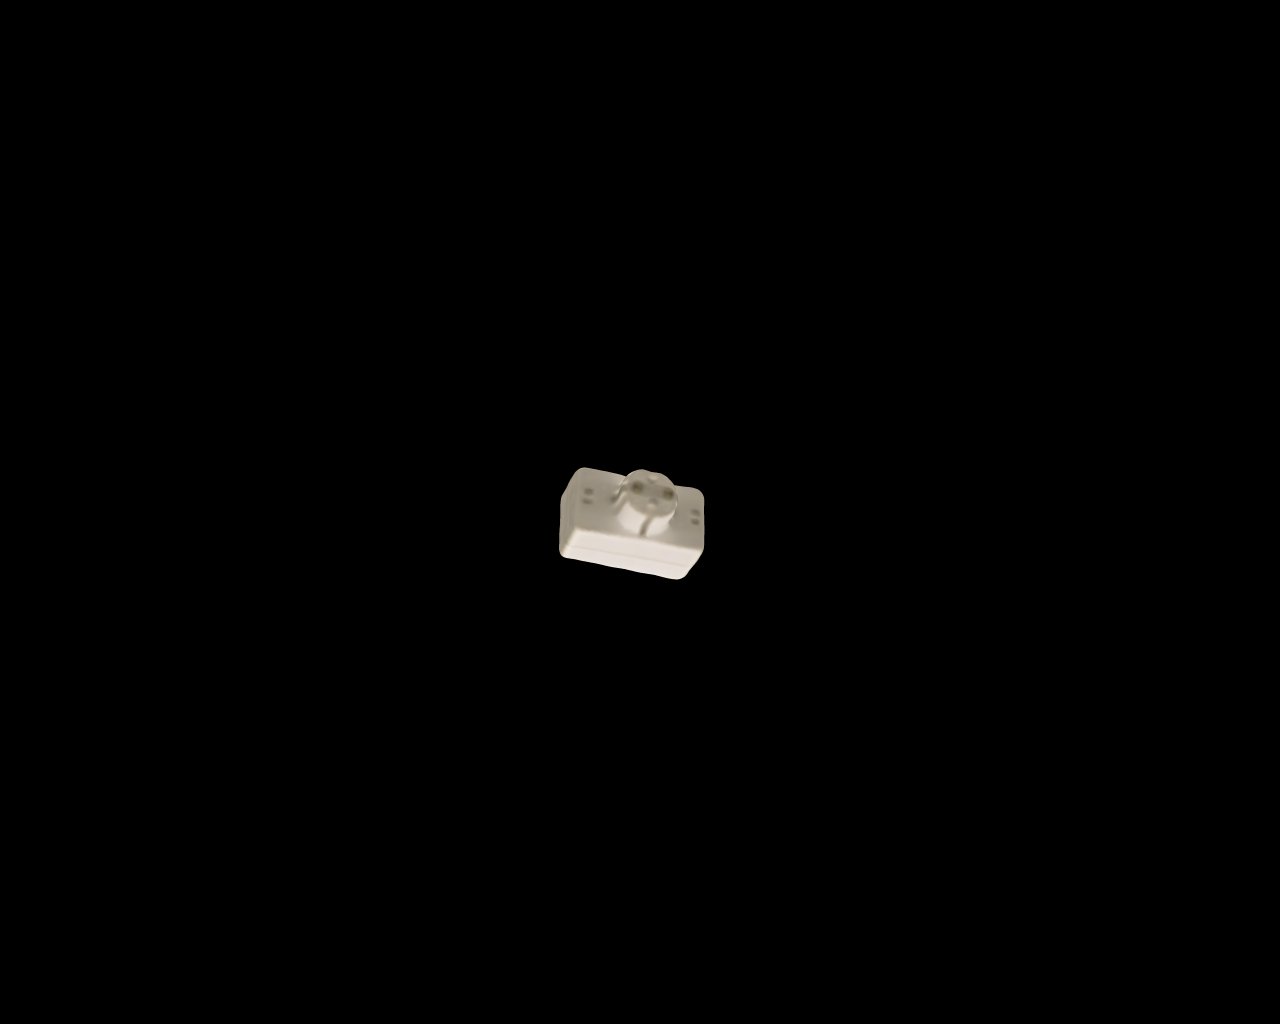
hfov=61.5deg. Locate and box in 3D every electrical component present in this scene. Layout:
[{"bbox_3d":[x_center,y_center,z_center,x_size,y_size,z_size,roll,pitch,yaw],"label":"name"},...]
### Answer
[{"bbox_3d":[0.001,-0.003,0.650,0.083,0.047,0.075,11,-35,-16],"label":"electrical component"}]
